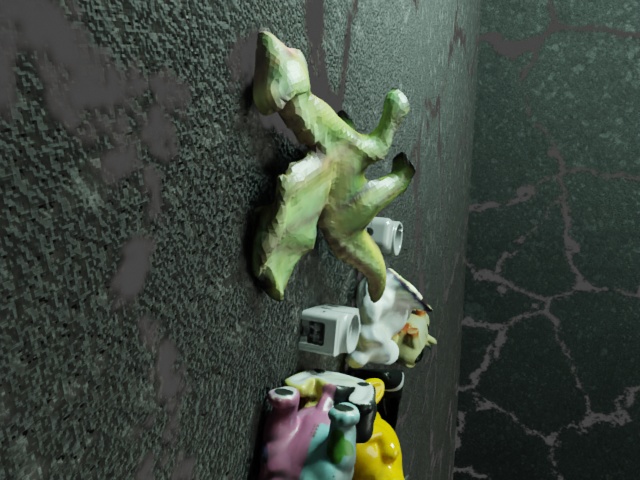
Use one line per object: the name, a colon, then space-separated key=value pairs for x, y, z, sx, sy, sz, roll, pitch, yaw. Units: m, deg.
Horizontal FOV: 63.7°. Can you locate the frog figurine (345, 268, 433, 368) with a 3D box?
frog figurine: x=0.090 y=0.130 z=0.839 sx=0.160 sy=0.124 sz=0.136 roll=-45 pitch=162 yaw=-2

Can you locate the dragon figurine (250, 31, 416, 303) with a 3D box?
dragon figurine: x=0.002 y=-0.029 z=0.582 sx=0.247 sy=0.123 sz=0.402 roll=-37 pitch=129 yaw=-40
